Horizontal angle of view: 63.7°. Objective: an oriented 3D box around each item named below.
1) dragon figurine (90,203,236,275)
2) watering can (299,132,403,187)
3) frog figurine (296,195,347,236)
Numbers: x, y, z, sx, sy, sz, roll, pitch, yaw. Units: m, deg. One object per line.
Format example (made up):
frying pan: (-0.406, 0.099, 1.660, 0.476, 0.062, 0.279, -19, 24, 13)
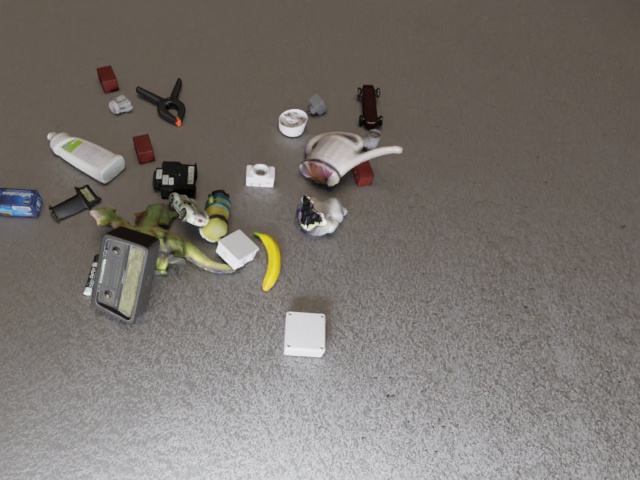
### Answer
dragon figurine: (-0.447, -0.019, 1.487, 0.409, 0.119, 0.248, 10, 49, -24)
watering can: (0.079, -0.273, 1.700, 0.349, 0.102, 0.228, 17, 58, 33)
frog figurine: (0.005, -0.082, 1.622, 0.139, 0.121, 0.160, 36, 22, 21)
